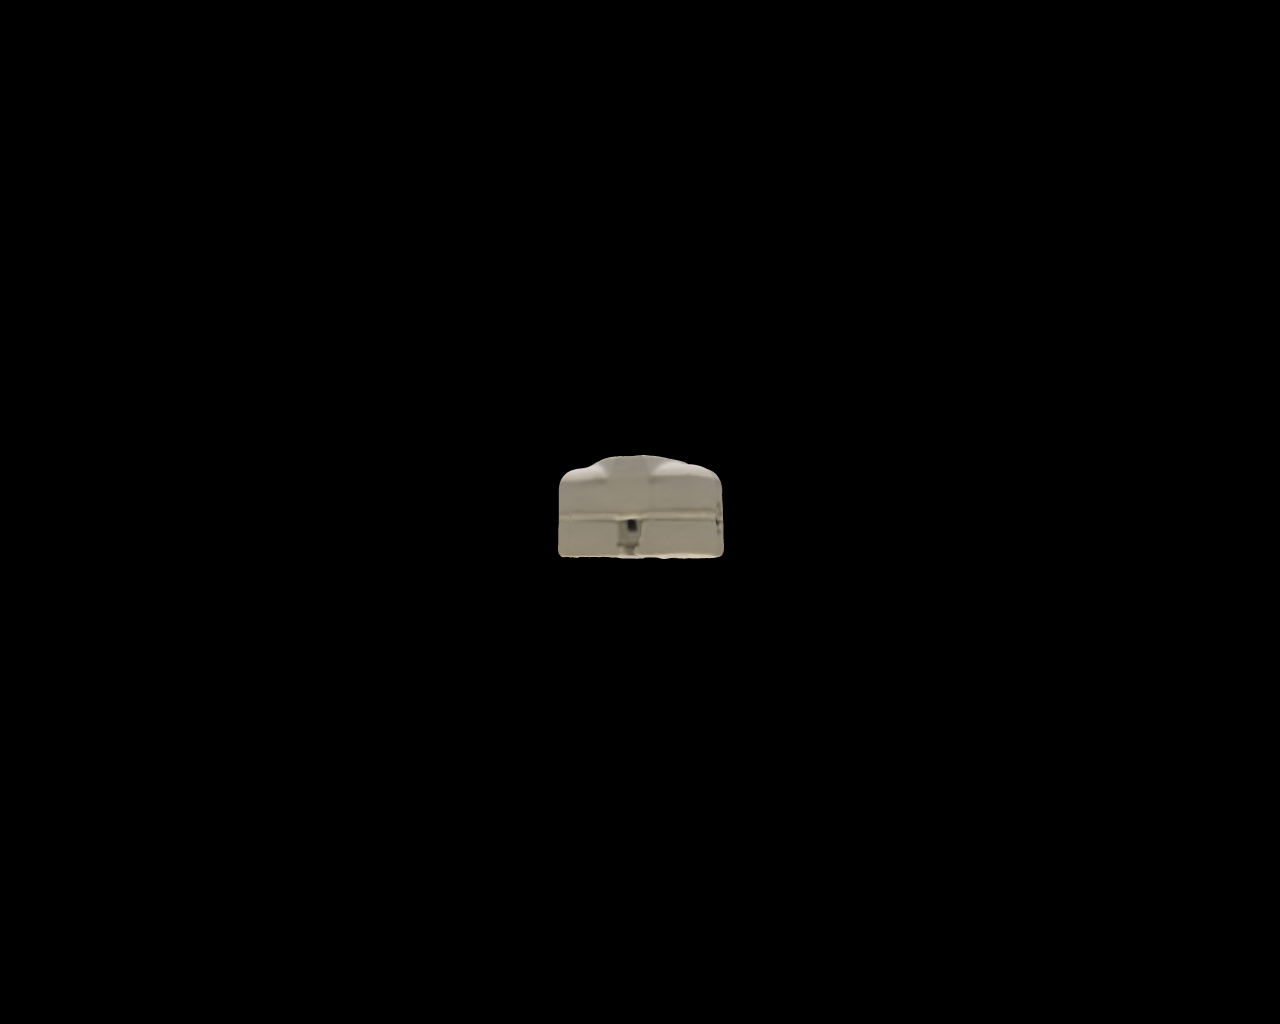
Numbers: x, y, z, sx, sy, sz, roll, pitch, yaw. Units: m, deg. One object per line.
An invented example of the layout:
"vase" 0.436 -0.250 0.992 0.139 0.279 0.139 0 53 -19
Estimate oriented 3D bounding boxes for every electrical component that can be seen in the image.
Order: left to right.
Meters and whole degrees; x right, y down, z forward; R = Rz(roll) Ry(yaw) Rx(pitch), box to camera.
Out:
"electrical component" 0.001 -0.003 0.650 0.095 0.059 0.054 -1 -4 15
